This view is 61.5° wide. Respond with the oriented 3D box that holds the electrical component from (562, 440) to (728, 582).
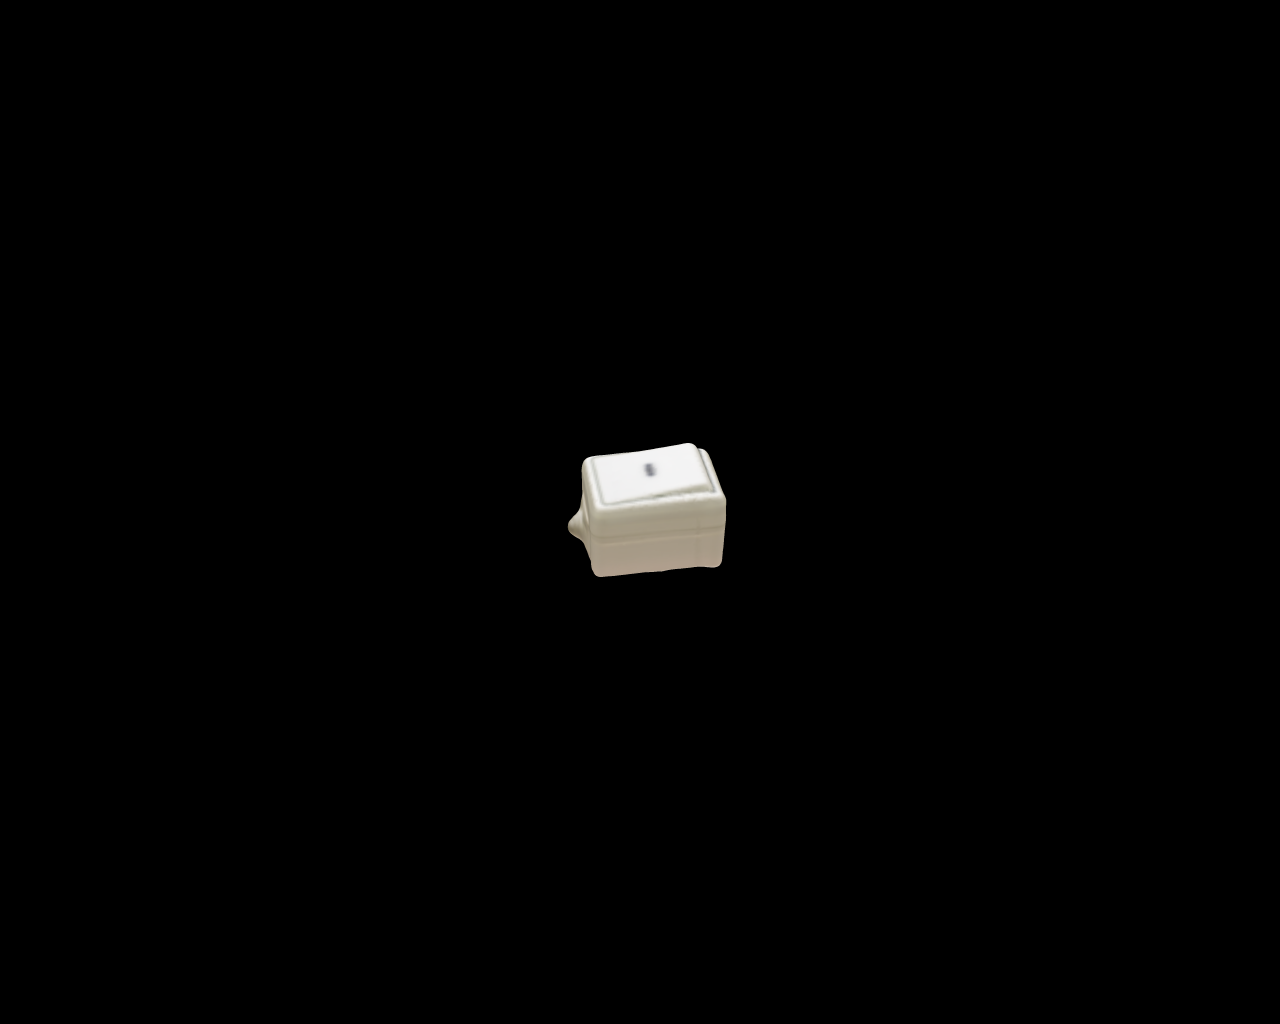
[{"bbox_3d":[0.001,-0.003,0.650,0.096,0.061,0.062,-5,36,-7],"label":"electrical component"}]
